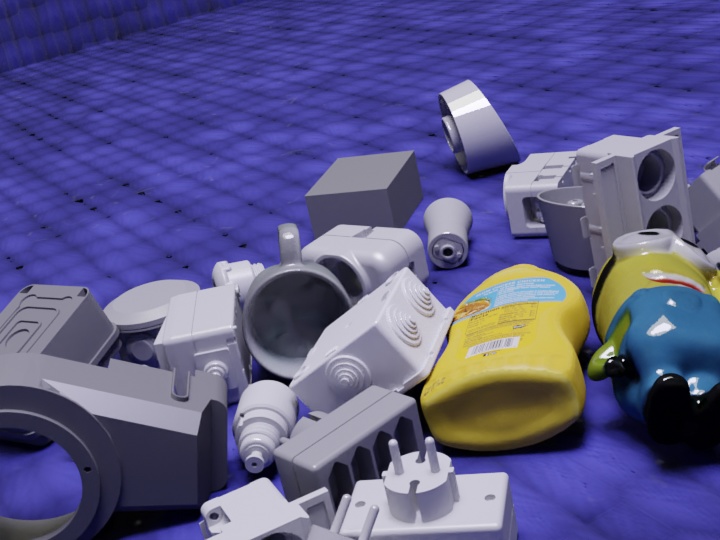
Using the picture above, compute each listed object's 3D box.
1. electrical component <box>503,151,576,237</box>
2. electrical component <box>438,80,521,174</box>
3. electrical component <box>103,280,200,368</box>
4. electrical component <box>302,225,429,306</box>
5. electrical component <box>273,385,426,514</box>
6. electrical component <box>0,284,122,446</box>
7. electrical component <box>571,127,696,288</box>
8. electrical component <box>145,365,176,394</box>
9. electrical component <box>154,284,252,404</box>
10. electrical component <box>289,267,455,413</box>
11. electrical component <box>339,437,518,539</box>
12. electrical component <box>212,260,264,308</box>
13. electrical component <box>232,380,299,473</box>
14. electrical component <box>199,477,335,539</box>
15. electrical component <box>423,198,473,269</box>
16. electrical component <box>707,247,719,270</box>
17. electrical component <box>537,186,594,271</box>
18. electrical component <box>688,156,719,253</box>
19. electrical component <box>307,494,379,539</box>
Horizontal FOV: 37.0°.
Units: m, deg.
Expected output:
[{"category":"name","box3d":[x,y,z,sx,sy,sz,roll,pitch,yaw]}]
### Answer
[{"category":"electrical component","box3d":[0.164,-0.069,0.965,0.056,0.050,0.089,-1,25,27]},{"category":"electrical component","box3d":[0.122,-0.150,1.128,0.064,0.099,0.099,-20,22,-1]},{"category":"electrical component","box3d":[-0.163,0.044,0.870,0.080,0.051,0.080,-11,22,4]},{"category":"electrical component","box3d":[0.000,0.000,0.883,0.095,0.053,0.059,6,28,38]},{"category":"electrical component","box3d":[-0.017,0.107,0.643,0.083,0.047,0.076,-29,27,-36]},{"category":"electrical component","box3d":[-0.242,0.070,0.803,0.078,0.057,0.113,2,44,32]},{"category":"electrical component","box3d":[0.196,-0.032,0.766,0.079,0.121,0.063,-23,22,-25]},{"category":"electrical component","box3d":[-0.165,0.098,0.751,0.081,0.042,0.063,-13,21,-2]},{"category":"electrical component","box3d":[-0.114,0.060,0.791,0.061,0.061,0.096,-11,23,-1]},{"category":"electrical component","box3d":[0.008,0.053,0.709,0.100,0.048,0.099,-38,9,29]},{"category":"electrical component","box3d":[0.033,0.118,0.550,0.083,0.075,0.047,-6,23,15]},{"category":"electrical component","box3d":[-0.093,0.013,0.919,0.062,0.048,0.048,-11,21,-15]},{"category":"electrical component","box3d":[-0.062,0.102,0.686,0.040,0.040,0.078,-10,22,7]},{"category":"electrical component","box3d":[-0.054,0.145,0.577,0.081,0.042,0.064,-20,21,-19]},{"category":"electrical component","box3d":[0.076,-0.030,0.933,0.044,0.044,0.065,-9,27,9]},{"category":"electrical component","box3d":[0.269,0.001,0.751,0.048,0.048,0.062,9,23,42]},{"category":"electrical component","box3d":[0.195,-0.041,0.862,0.099,0.064,0.099,-11,22,4]},{"category":"electrical component","box3d":[0.305,-0.064,0.844,0.121,0.063,0.078,-29,-14,-36]},{"category":"electrical component","box3d":[-0.013,0.147,0.515,0.077,0.043,0.079,10,74,43]}]
